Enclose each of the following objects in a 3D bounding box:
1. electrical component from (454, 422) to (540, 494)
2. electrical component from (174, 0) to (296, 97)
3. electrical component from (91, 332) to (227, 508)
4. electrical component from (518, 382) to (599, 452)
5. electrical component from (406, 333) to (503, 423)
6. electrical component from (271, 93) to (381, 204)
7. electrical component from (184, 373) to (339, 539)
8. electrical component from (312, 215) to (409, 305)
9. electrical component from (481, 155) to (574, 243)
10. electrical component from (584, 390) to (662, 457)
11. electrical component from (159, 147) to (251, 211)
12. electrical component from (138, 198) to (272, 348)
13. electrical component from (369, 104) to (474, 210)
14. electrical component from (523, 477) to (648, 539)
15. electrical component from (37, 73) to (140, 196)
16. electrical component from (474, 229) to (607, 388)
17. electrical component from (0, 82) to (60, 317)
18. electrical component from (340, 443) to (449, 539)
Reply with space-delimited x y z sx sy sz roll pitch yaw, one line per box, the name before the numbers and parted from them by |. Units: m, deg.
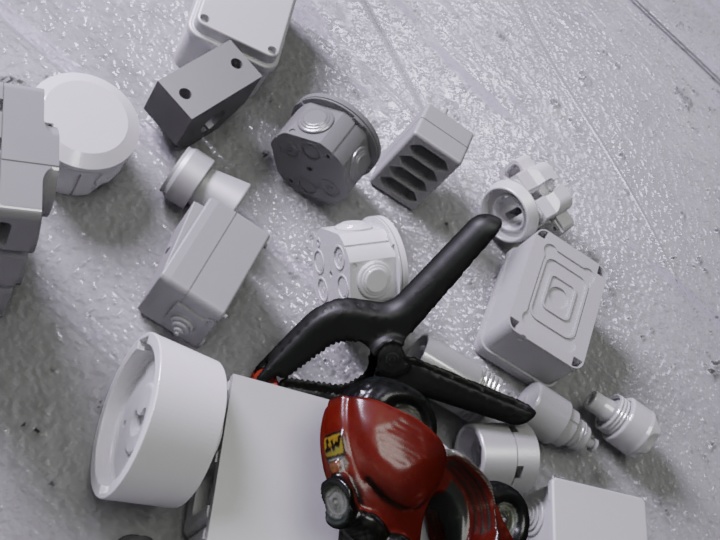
electrical component | 0.103 0.143 0.822 0.047 0.055 0.055 6 63 -22
electrical component | -0.100 -0.212 0.894 0.078 0.057 0.113 23 56 -17
electrical component | -0.123 0.100 0.690 0.060 0.108 0.108 21 57 -25
electrical component | 0.159 0.123 0.872 0.078 0.040 0.040 33 54 -11
electrical component | 0.075 0.088 0.842 0.081 0.043 0.043 31 54 -11
electrical component | -0.028 -0.097 0.860 0.080 0.080 0.051 39 58 -6
electrical component | -0.065 0.158 0.716 0.089 0.062 0.150 18 58 -20
electrical component | 0.000 0.000 0.825 0.051 0.080 0.080 -8 69 -26
electrical component | 0.145 -0.057 0.948 0.057 0.058 0.078 -27 80 -39
electrical component | 0.217 0.125 0.901 0.062 0.043 0.043 35 54 -7
electrical component | -0.117 -0.061 0.813 0.055 0.045 0.045 34 54 -9
electrical component | -0.117 0.005 0.768 0.061 0.062 0.096 33 54 -10
electrical component | 0.057 -0.107 0.909 0.047 0.083 0.075 33 54 -10
electrical component | 0.171 0.215 0.825 0.100 0.048 0.099 17 58 -21
electrical component | -0.205 -0.098 0.780 0.080 0.051 0.080 13 60 -23
electrical component | 0.151 0.034 0.903 0.078 0.057 0.113 32 54 -11
electrical component | -0.234 -0.040 0.672 0.062 0.150 0.089 6 63 -25
electrical component | 0.041 0.175 0.774 0.100 0.048 0.099 44 53 -2
